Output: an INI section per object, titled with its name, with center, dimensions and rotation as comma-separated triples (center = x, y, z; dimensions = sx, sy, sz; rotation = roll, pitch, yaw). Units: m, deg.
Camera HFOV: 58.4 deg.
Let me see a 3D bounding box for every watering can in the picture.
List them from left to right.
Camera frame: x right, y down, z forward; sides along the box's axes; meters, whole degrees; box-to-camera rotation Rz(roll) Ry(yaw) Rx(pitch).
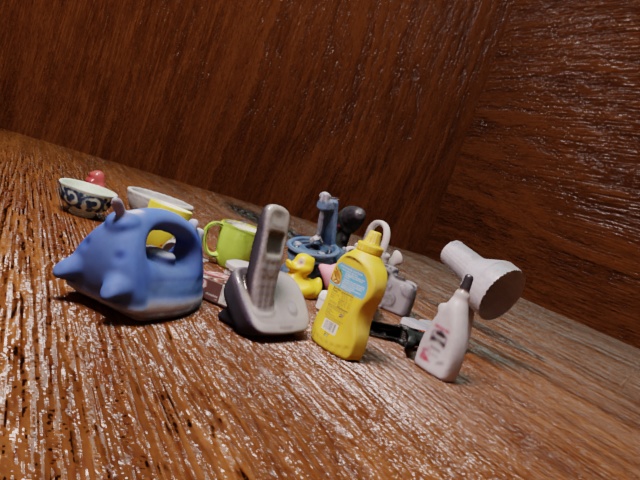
[watering can]
center = 0.139, 0.043, 1.518
dimensions = 0.100, 0.194, 0.173
rotation = 23, 7, 37

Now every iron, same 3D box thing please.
[iron]
center = -0.217, 0.021, 0.774
dimensions = 0.118, 0.141, 0.259
rotation = 21, 6, 20

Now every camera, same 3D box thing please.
[camera]
center = 0.177, 0.116, 1.412
dimensions = 0.142, 0.101, 0.137
rotation = 21, 6, 24

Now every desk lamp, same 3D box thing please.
[desk lamp]
center = 0.291, 0.119, 1.172
dimensions = 0.118, 0.213, 0.202
rotation = 14, 7, -40

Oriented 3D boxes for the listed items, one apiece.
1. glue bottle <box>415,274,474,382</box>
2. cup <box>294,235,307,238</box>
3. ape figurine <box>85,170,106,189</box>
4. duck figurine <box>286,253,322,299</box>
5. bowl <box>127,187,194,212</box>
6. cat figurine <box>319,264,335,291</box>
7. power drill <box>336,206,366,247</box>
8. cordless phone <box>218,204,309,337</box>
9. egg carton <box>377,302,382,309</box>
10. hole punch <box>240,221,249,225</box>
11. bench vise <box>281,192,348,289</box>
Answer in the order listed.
[glue bottle]
center = 0.212, 0.137, 0.928
dimensions = 0.037, 0.173, 0.077
rotation = 14, 7, -39
[cup]
center = -0.033, 0.042, 1.451
dimensions = 0.091, 0.095, 0.118
rotation = 19, 5, 1
[ape figurine]
center = -0.542, -0.123, 1.370
dimensions = 0.076, 0.092, 0.077
rotation = 17, 6, -24
[duck figurine]
center = -0.036, 0.072, 1.192
dimensions = 0.105, 0.086, 0.077
rotation = 16, 6, -33
[bowl]
center = -0.409, -0.075, 1.438
dimensions = 0.167, 0.075, 0.167
rotation = 19, 5, -2
[cat figurine]
center = 0.053, 0.095, 1.099
dimensions = 0.127, 0.118, 0.067
rotation = 21, 6, 18
[power drill]
center = 0.063, 0.003, 1.579
dimensions = 0.076, 0.208, 0.229
rotation = 18, 5, -10
[cordless phone]
center = -0.060, 0.046, 0.837
dimensions = 0.093, 0.185, 0.148
rotation = 22, 6, 30
[egg carton]
center = 0.083, 0.116, 1.245
dimensions = 0.107, 0.069, 0.150
rotation = 19, 5, -2
[hole punch]
center = -0.160, 0.011, 1.350
dimensions = 0.101, 0.091, 0.109
rotation = 19, 5, 3
[bench vise]
center = 0.001, 0.001, 1.323
dimensions = 0.121, 0.220, 0.208
rotation = 20, 6, 16
